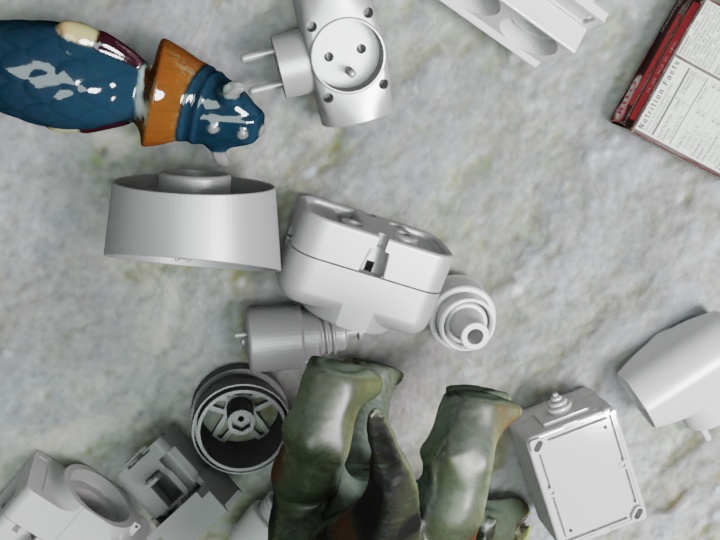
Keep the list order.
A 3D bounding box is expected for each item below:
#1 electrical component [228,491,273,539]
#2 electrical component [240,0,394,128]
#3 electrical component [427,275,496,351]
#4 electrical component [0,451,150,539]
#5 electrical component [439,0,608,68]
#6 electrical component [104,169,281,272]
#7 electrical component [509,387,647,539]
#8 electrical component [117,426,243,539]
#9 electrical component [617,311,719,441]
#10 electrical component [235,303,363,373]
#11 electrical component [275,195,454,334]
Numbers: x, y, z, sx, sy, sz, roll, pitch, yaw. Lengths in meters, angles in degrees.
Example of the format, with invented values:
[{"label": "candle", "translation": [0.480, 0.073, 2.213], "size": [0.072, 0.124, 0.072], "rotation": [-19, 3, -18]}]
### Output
[{"label": "electrical component", "translation": [-0.053, 0.164, 0.698], "size": [0.043, 0.043, 0.062], "rotation": [36, 98, -18]}, {"label": "electrical component", "translation": [-0.027, -0.119, 0.607], "size": [0.079, 0.044, 0.077], "rotation": [-15, 110, -4]}, {"label": "electrical component", "translation": [0.063, 0.030, 0.662], "size": [0.043, 0.062, 0.043], "rotation": [-3, 109, -8]}, {"label": "electrical component", "translation": [-0.179, 0.160, 0.672], "size": [0.089, 0.050, 0.055], "rotation": [39, 98, -19]}, {"label": "electrical component", "translation": [0.074, -0.175, 0.594], "size": [0.121, 0.079, 0.063], "rotation": [31, 79, -17]}, {"label": "electrical component", "translation": [-0.093, -0.023, 0.603], "size": [0.099, 0.099, 0.064], "rotation": [1, 102, -10]}, {"label": "electrical component", "translation": [0.139, 0.122, 0.710], "size": [0.062, 0.061, 0.096], "rotation": [-20, 102, -4]}, {"label": "electrical component", "translation": [-0.112, 0.133, 0.665], "size": [0.042, 0.081, 0.063], "rotation": [-42, 87, 5]}, {"label": "electrical component", "translation": [0.224, 0.079, 0.715], "size": [0.077, 0.044, 0.079], "rotation": [-33, 110, 2]}, {"label": "electrical component", "translation": [-0.037, 0.040, 0.660], "size": [0.078, 0.040, 0.040], "rotation": [-5, 109, -8]}, {"label": "electrical component", "translation": [0.000, 0.000, 0.646], "size": [0.095, 0.053, 0.059], "rotation": [17, 105, -14]}]
